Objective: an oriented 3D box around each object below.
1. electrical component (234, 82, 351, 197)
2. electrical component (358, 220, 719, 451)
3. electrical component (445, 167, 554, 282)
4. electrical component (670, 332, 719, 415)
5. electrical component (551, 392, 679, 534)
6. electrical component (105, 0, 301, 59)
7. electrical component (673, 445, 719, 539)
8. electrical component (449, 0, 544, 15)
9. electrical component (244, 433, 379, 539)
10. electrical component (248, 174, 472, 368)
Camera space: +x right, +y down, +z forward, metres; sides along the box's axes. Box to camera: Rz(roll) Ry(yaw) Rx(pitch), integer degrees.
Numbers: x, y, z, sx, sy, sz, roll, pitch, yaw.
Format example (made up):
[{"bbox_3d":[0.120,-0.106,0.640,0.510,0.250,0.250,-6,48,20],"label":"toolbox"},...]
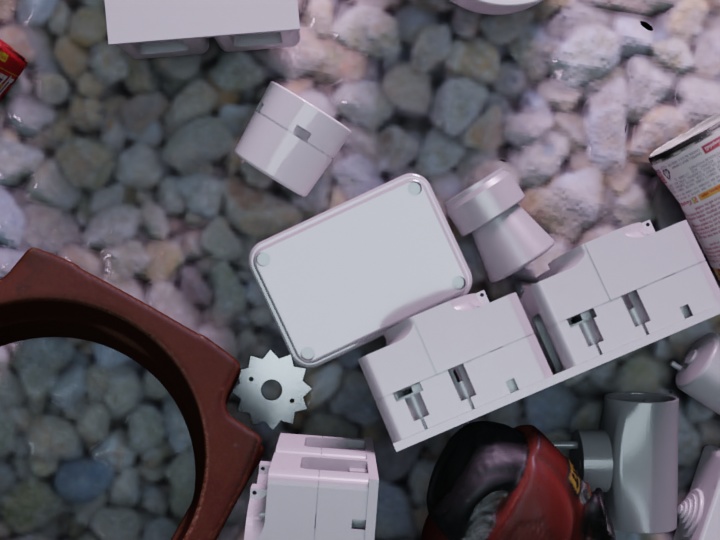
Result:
[{"bbox_3d":[-0.040,-0.075,0.627,0.055,0.055,0.047,32,94,-2],"label":"electrical component"},{"bbox_3d":[0.095,0.036,0.602,0.186,0.105,0.060,-23,81,-1],"label":"electrical component"},{"bbox_3d":[0.082,-0.027,0.635,0.045,0.045,0.055,-33,92,0],"label":"electrical component"},{"bbox_3d":[0.227,0.070,0.643,0.078,0.040,0.040,32,91,-2],"label":"electrical component"},{"bbox_3d":[0.149,0.113,0.640,0.079,0.044,0.077,0,92,-2],"label":"electrical component"},{"bbox_3d":[-0.094,-0.221,0.618,0.105,0.060,0.186,-5,92,-1],"label":"electrical component"},{"bbox_3d":[0.239,0.159,0.641,0.100,0.048,0.099,18,91,-1],"label":"electrical component"},{"bbox_3d":[0.081,-0.200,0.623,0.108,0.060,0.108,0,92,-1],"label":"electrical component"},{"bbox_3d":[-0.029,0.185,0.550,0.060,0.105,0.186,4,91,-1],"label":"electrical component"},{"bbox_3d":[0.000,0.000,0.628,0.113,0.057,0.078,-25,92,-1],"label":"electrical component"}]
